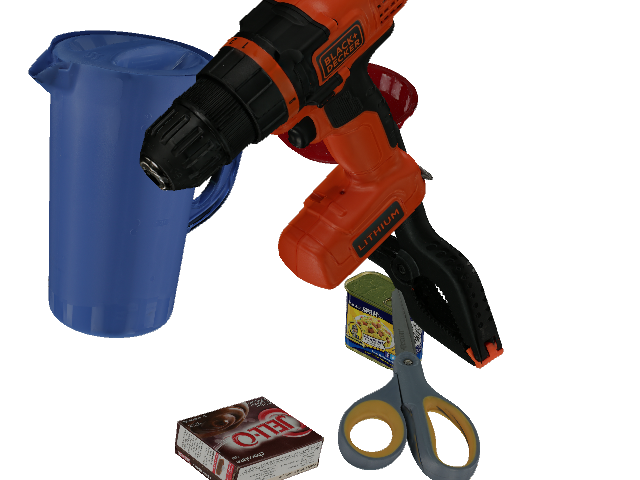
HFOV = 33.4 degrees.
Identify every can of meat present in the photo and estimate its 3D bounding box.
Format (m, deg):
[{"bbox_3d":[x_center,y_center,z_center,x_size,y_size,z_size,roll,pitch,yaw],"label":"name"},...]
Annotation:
[{"bbox_3d":[0.076,0.096,1.252,0.102,0.084,0.057,25,36,37],"label":"can of meat"}]

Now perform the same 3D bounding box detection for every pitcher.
[{"bbox_3d":[-0.156,-0.047,0.896,0.149,0.243,0.145,14,23,9],"label":"pitcher"}]

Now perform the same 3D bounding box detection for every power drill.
[{"bbox_3d":[-0.008,-0.053,0.615,0.057,0.184,0.187,36,-20,32],"label":"power drill"}]

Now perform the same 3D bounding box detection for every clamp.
[{"bbox_3d":[0.078,0.008,0.864,0.036,0.210,0.165,-29,-22,-28],"label":"clamp"}]

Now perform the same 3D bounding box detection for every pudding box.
[{"bbox_3d":[-0.067,0.193,1.008,0.113,0.039,0.090,-12,28,-44],"label":"pudding box"}]

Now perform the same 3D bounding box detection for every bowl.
[{"bbox_3d":[0.015,-0.123,1.071,0.162,0.055,0.162,1,35,-1],"label":"bowl"}]

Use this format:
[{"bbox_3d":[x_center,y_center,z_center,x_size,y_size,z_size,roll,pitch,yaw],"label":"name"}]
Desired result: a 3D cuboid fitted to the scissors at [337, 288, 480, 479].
[{"bbox_3d":[0.042,0.092,0.714,0.096,0.016,0.202,-4,31,-16],"label":"scissors"}]
